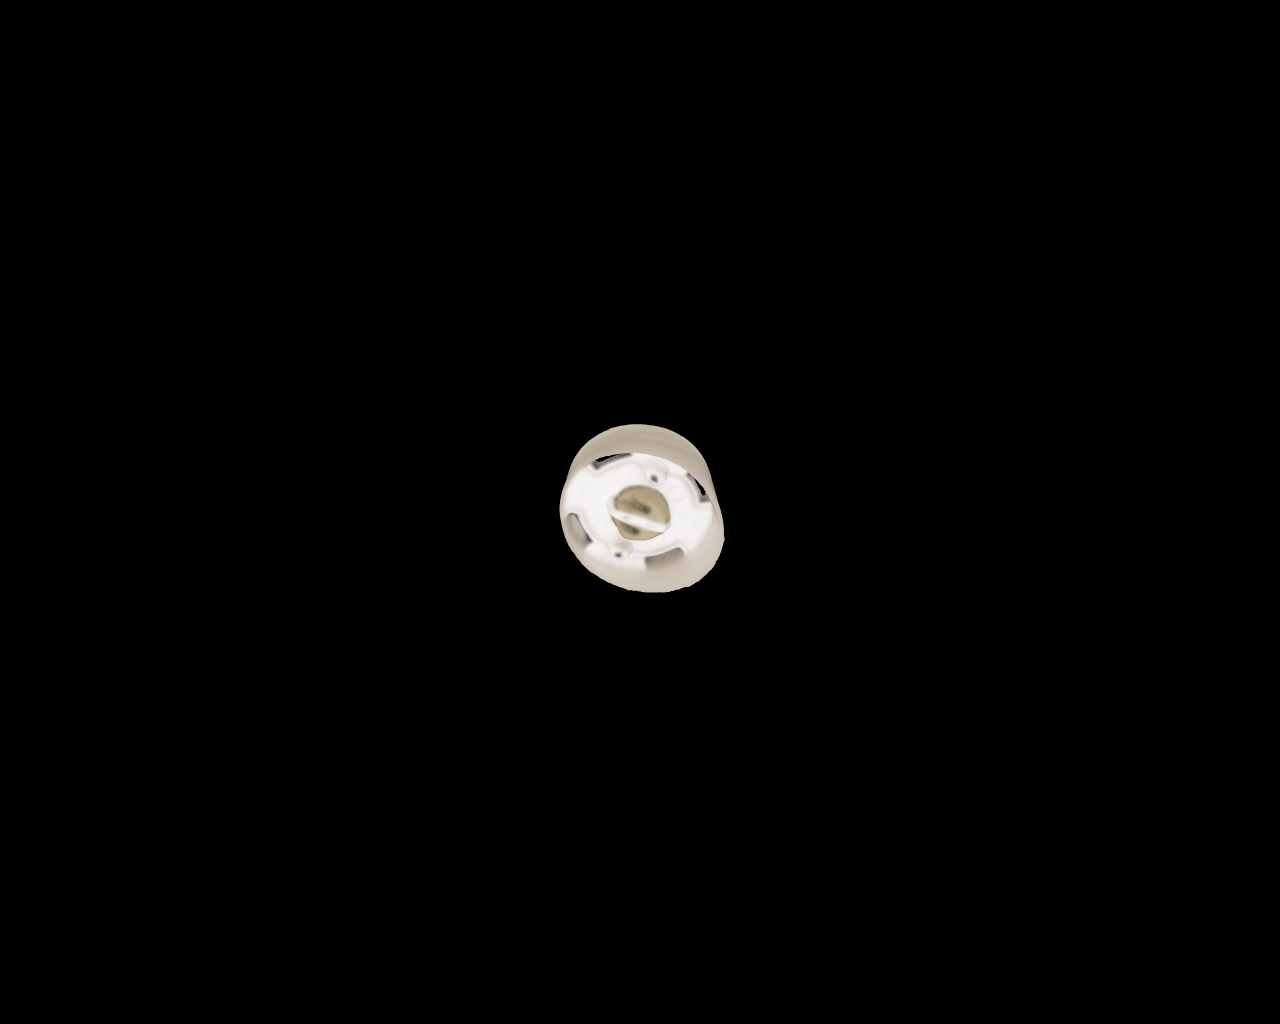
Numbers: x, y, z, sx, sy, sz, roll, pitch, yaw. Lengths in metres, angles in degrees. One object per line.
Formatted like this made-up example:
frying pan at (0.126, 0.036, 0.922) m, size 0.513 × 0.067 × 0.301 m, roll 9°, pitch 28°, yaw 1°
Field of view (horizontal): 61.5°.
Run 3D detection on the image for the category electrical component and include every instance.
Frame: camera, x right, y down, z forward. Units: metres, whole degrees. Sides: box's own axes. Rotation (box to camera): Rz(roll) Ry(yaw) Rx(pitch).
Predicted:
electrical component at (0.001, -0.003, 0.650) m, size 0.099 × 0.099 × 0.064 m, roll 0°, pitch 35°, yaw 0°
